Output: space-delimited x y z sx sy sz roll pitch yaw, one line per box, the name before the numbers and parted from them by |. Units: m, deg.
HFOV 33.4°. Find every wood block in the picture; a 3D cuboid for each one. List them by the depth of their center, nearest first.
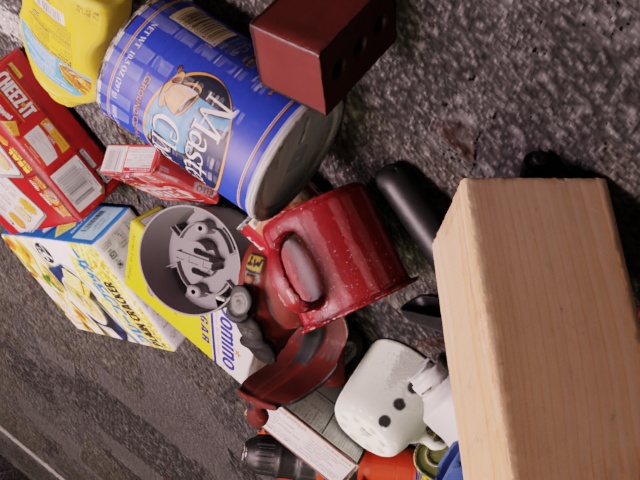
wood block | 0.128 0.074 0.610 0.090 0.206 0.090 0 151 -8

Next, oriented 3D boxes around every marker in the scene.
marker | 0.128 -0.017 0.688 0.020 0.020 0.121 34 152 15

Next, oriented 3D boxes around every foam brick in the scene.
foam brick | 0.004 -0.123 0.633 0.051 0.078 0.053 27 151 24

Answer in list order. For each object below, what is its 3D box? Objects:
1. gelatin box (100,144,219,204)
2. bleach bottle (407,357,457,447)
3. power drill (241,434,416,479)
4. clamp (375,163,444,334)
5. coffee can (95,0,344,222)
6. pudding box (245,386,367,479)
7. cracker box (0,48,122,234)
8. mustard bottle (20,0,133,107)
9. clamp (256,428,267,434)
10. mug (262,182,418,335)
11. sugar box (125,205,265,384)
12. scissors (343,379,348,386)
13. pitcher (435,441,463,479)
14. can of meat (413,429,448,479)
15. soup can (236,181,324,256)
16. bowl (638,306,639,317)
gelatin box | -0.137 -0.057 0.927 0.073 0.030 0.089 24 169 -39
bleach bottle | 0.169 0.198 0.899 0.251 0.068 0.103 44 146 0
power drill | 0.002 0.249 1.123 0.184 0.057 0.188 10 157 -6
clamp | 0.110 0.044 0.735 0.210 0.036 0.164 40 157 45
coffee can | -0.069 -0.093 0.742 0.140 0.102 0.103 35 152 14
pudding box | -0.004 0.163 0.989 0.113 0.090 0.039 37 118 2
cracker box | -0.311 -0.093 1.089 0.164 0.072 0.214 53 152 -19
mustard bottle | -0.198 -0.163 0.854 0.096 0.058 0.192 41 152 7
clamp | -0.036 0.163 1.103 0.120 0.039 0.172 50 144 -3
mug | 0.004 0.014 0.746 0.093 0.117 0.081 -28 87 40
sugar box | -0.114 0.054 1.032 0.176 0.048 0.093 38 137 26
scissors | 0.011 0.180 1.127 0.096 0.016 0.201 16 143 40
pitcher | 0.197 0.228 0.769 0.242 0.149 0.145 40 123 -19
can of meat | 0.136 0.228 0.992 0.102 0.057 0.084 31 154 21
soup can | -0.005 0.001 0.833 0.102 0.068 0.069 43 153 -4
bowl | 0.254 0.108 0.668 0.162 0.055 0.162 32 151 20
